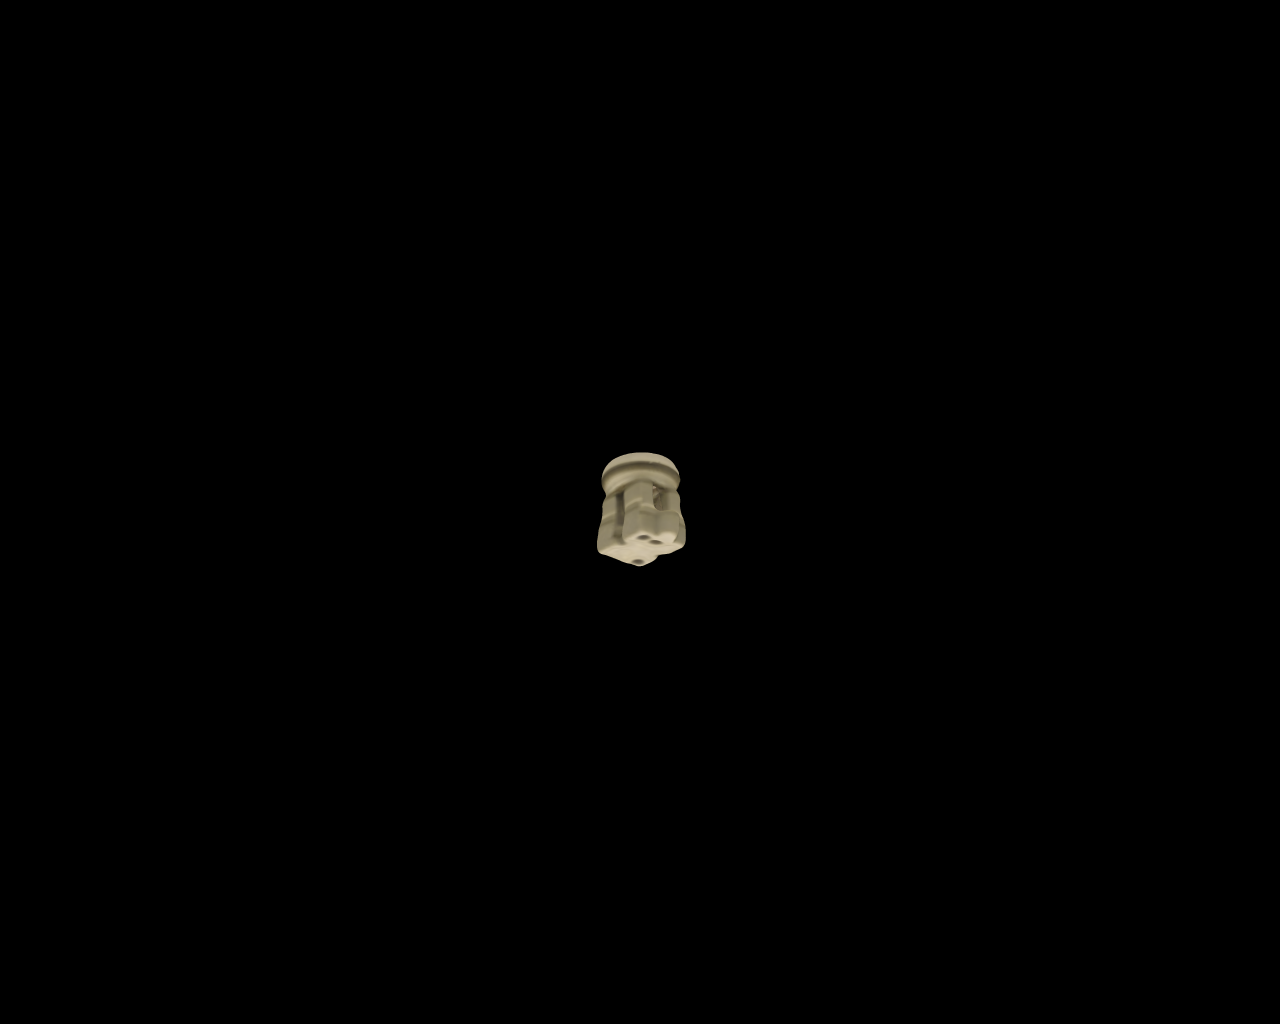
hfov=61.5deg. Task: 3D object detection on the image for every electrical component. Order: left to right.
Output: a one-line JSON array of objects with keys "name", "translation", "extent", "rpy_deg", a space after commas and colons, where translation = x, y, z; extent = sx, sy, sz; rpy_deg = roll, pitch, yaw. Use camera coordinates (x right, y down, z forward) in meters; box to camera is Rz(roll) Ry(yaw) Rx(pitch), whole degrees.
[{"name": "electrical component", "translation": [0.001, -0.003, 0.650], "extent": [0.048, 0.055, 0.066], "rpy_deg": [21, -33, -36]}]
